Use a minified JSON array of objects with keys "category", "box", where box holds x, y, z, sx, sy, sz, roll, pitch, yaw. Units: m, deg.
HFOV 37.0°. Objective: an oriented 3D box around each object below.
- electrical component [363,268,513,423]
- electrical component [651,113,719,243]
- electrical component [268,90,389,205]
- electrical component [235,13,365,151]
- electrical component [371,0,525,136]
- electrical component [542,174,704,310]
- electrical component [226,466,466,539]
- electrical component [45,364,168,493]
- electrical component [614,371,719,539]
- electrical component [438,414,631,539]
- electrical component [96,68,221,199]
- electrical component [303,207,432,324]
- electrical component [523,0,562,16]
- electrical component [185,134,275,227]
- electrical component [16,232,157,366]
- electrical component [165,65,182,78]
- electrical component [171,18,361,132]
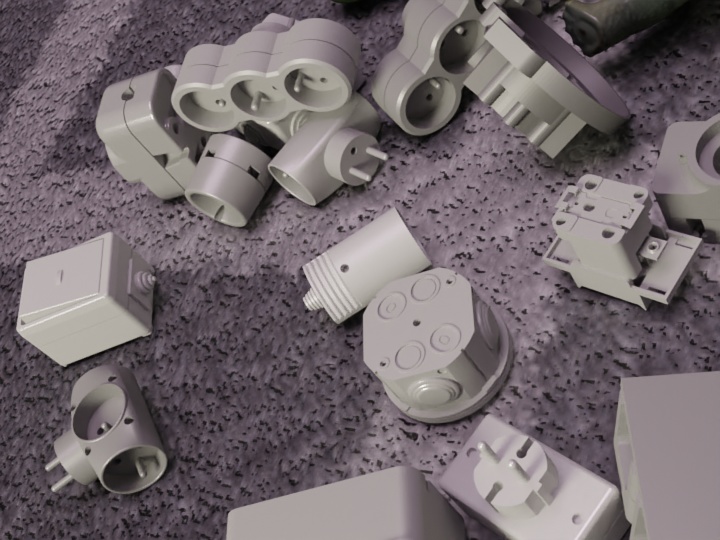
[{"category":"electrical component","box":[0.043,0.042,0.616,0.080,0.051,0.080,-16,50,21]},{"category":"electrical component","box":[0.210,-0.049,0.578,0.089,0.055,0.050,4,60,34]},{"category":"electrical component","box":[-0.013,-0.082,0.748,0.079,0.043,0.077,28,74,42]},{"category":"electrical component","box":[-0.056,-0.139,0.814,0.100,0.048,0.099,28,75,42]},{"category":"electrical component","box":[0.053,-0.168,0.740,0.138,0.052,0.073,-58,43,19]},{"category":"electrical component","box":[0.140,-0.017,0.593,0.081,0.063,0.042,20,70,40]},{"category":"electrical component","box":[-0.006,0.152,0.546,0.113,0.078,0.057,-18,47,19]},{"category":"electrical component","box":[-0.171,0.113,0.700,0.079,0.044,0.077,-37,46,2]},{"category":"electrical component","box":[0.166,0.123,0.463,0.089,0.061,0.150,-5,53,6]},{"category":"electrical component","box":[0.080,0.105,0.529,0.083,0.075,0.047,27,74,42]},{"category":"electrical component","box":[-0.152,-0.100,0.811,0.059,0.095,0.053,-13,51,23]},{"category":"electrical component","box":[0.000,0.000,0.679,0.081,0.043,0.043,-33,46,6]},{"category":"electrical component","box":[0.127,-0.209,0.756,0.055,0.048,0.066,-32,46,-3]},{"category":"electrical component","box":[-0.094,-0.064,0.778,0.055,0.055,0.047,12,68,37]},{"category":"electrical component","box":[-0.193,0.017,0.773,0.096,0.061,0.061,-21,49,17]},{"category":"electrical component","box":[-0.146,-0.130,0.866,0.045,0.045,0.055,-15,51,22]},{"category":"electrical component","box":[-0.063,-0.147,0.751,0.138,0.052,0.073,-6,55,28]}]
